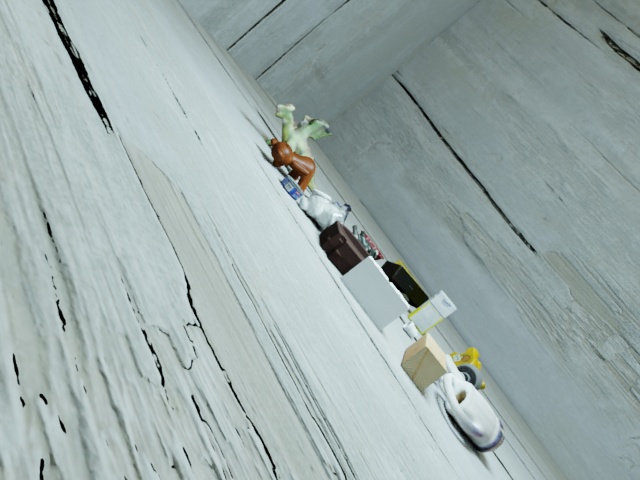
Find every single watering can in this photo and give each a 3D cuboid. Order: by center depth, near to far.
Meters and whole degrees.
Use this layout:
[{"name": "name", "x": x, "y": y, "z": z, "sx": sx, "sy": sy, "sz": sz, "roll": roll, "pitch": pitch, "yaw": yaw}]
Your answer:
[{"name": "watering can", "x": 0.442, "y": 0.483, "z": 1.534, "sx": 0.224, "sy": 0.103, "sz": 0.351, "roll": 52, "pitch": 16, "yaw": -2}]

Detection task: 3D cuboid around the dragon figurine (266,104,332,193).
[{"name": "dragon figurine", "x": -0.054, "y": -0.372, "z": 2.039, "sx": 0.405, "sy": 0.242, "sz": 0.124, "roll": 44, "pitch": 6, "yaw": -27}]

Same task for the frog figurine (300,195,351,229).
[{"name": "frog figurine", "x": 0.005, "y": -0.087, "z": 1.733, "sx": 0.159, "sy": 0.120, "sz": 0.140, "roll": 1, "pitch": 28, "yaw": -31}]
